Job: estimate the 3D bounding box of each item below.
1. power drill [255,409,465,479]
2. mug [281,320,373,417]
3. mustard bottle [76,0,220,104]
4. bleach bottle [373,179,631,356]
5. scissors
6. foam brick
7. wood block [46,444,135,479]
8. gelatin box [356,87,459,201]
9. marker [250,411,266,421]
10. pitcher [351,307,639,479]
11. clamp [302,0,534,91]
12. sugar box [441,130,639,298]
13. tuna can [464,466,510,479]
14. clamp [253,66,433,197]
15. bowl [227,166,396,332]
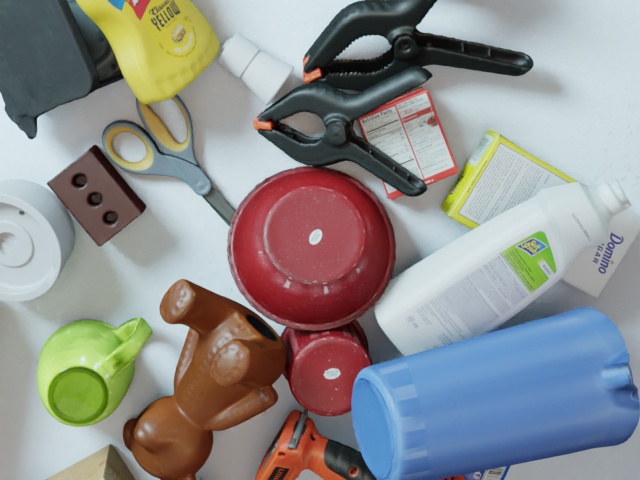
[{"bbox_3d":[0.031,0.253,1.053,0.187,0.057,0.185,23,131,-2],"label":"power drill"},{"bbox_3d":[0.014,0.129,1.034,0.093,0.081,0.117,-38,102,3],"label":"mug"},{"bbox_3d":[-0.166,-0.220,0.923,0.096,0.058,0.191,-50,123,-33],"label":"mustard bottle"},{"bbox_3d":[0.177,0.027,1.000,0.251,0.068,0.102,-33,122,16],"label":"bleach bottle"},{"bbox_3d":[-0.134,-0.051,1.017,0.096,0.016,0.202,-25,103,1],"label":"scissors"},{"bbox_3d":[-0.207,-0.042,0.993,0.053,0.051,0.078,-38,103,3],"label":"foam brick"},{"bbox_3d":[-0.273,0.298,1.037,0.206,0.090,0.091,-30,104,0],"label":"wood block"},{"bbox_3d":[0.083,-0.092,1.022,0.073,0.030,0.089,-23,100,0],"label":"gelatin box"},{"bbox_3d":[-0.088,0.123,1.055,0.020,0.020,0.121,-26,103,0],"label":"marker"},{"bbox_3d":[0.154,0.149,0.983,0.242,0.145,0.149,-9,129,-19],"label":"pitcher"},{"bbox_3d":[0.086,-0.182,0.979,0.210,0.036,0.164,-23,129,20],"label":"clamp"},{"bbox_3d":[0.217,-0.025,1.042,0.176,0.048,0.093,29,100,-14],"label":"sugar box"},{"bbox_3d":[0.148,0.212,1.063,0.086,0.086,0.034,20,100,-9],"label":"tuna can"},{"bbox_3d":[0.025,-0.095,0.989,0.172,0.039,0.120,-2,104,20],"label":"clamp"},{"bbox_3d":[-0.006,0.001,0.989,0.162,0.055,0.162,1,77,-2],"label":"bowl"}]
